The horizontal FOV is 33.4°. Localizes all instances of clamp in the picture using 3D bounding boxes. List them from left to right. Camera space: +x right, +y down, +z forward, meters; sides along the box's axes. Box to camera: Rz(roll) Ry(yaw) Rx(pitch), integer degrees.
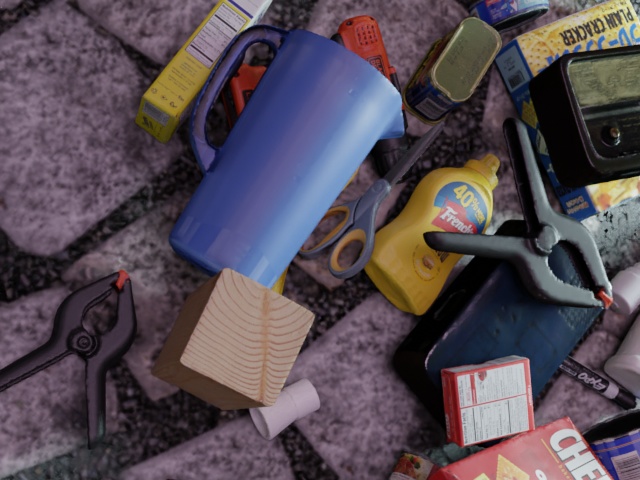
[{"bbox_3d":[-0.222,0.112,1.028,0.120,0.039,0.171,39,73,-6],"label":"clamp"},{"bbox_3d":[0.207,0.005,1.066,0.164,0.036,0.210,-46,102,-19],"label":"clamp"}]

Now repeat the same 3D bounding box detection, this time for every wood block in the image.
[{"bbox_3d":[-0.086,0.097,0.980,0.090,0.206,0.090,28,74,-9],"label":"wood block"}]

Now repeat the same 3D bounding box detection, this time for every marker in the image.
[{"bbox_3d":[0.298,0.152,1.173,0.121,0.020,0.020,31,74,-8],"label":"marker"}]

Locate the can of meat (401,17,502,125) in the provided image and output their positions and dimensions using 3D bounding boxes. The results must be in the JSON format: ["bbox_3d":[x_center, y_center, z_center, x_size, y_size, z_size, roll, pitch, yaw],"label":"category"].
[{"bbox_3d":[0.143,-0.183,1.154,0.057,0.084,0.102,35,74,-8],"label":"can of meat"}]

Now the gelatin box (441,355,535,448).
[{"bbox_3d":[0.164,0.157,1.046,0.089,0.030,0.073,-8,95,-23],"label":"gelatin box"}]

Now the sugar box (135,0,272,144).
[{"bbox_3d":[-0.117,-0.186,1.080,0.048,0.093,0.176,35,73,-7],"label":"sugar box"}]

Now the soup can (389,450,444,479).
[{"bbox_3d":[0.090,0.272,1.067,0.068,0.069,0.102,34,70,-8],"label":"soup can"}]

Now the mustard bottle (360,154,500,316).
[{"bbox_3d":[0.130,-0.019,1.131,0.191,0.058,0.096,-50,119,-18],"label":"mustard bottle"}]

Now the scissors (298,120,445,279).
[{"bbox_3d":[0.064,-0.034,1.088,0.202,0.016,0.096,-36,50,8],"label":"scissors"}]

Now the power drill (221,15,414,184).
[{"bbox_3d":[-0.001,-0.133,1.122,0.187,0.057,0.184,-15,88,-19],"label":"power drill"}]

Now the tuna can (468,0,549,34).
[{"bbox_3d":[0.210,-0.256,1.184,0.086,0.086,0.034,-19,88,-18],"label":"tuna can"}]

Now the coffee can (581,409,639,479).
[{"bbox_3d":[0.345,0.259,1.124,0.102,0.103,0.140,-21,86,-18],"label":"coffee can"}]

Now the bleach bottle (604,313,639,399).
[{"bbox_3d":[0.419,0.065,1.199,0.102,0.068,0.250,35,71,-9],"label":"bleach bottle"}]

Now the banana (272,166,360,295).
[{"bbox_3d":[-0.025,-0.001,1.088,0.070,0.037,0.198,21,84,18],"label":"banana"}]

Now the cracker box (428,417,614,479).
[{"bbox_3d":[0.209,0.273,1.022,0.213,0.072,0.164,-10,57,-43],"label":"cracker box"}]

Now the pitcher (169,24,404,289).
[{"bbox_3d":[-0.046,-0.075,1.013,0.149,0.145,0.243,28,81,30],"label":"pitcher"}]
